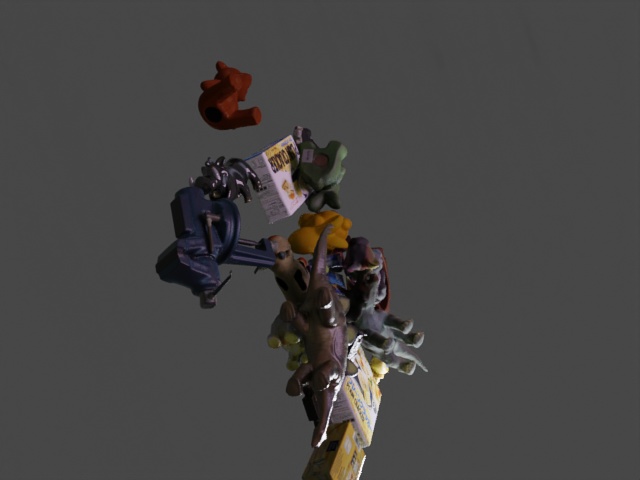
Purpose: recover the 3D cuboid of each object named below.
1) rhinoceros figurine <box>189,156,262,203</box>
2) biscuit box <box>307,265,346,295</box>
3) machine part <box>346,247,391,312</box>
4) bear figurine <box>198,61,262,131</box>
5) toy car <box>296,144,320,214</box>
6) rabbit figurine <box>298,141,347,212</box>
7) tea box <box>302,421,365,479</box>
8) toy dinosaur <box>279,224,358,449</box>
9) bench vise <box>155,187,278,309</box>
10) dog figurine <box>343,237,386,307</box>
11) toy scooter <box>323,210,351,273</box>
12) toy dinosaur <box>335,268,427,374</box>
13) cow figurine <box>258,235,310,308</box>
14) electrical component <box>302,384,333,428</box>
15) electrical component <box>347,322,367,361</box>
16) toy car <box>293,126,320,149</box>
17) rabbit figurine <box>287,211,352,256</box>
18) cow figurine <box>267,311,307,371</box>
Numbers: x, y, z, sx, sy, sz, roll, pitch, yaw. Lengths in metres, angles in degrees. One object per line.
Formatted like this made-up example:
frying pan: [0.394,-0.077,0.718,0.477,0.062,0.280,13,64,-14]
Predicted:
rhinoceros figurine: [-0.185,-0.117,1.063,0.112,0.073,0.190,68,21,-13]
biscuit box: [-0.001,0.109,1.333,0.202,0.063,0.059,24,51,-62]
machine part: [0.143,0.124,1.593,0.201,0.087,0.201,-1,86,-70]
bear figurine: [-0.184,-0.320,1.163,0.120,0.132,0.196,59,30,-31]
toy car: [-0.042,-0.165,1.470,0.089,0.053,0.202,15,58,-87]
rabbit figurine: [0.018,-0.148,1.346,0.170,0.121,0.159,62,23,-66]
tea box: [0.032,0.468,1.113,0.098,0.068,0.169,67,23,-8]
toy dinosaur: [0.005,0.164,1.071,0.198,0.105,0.471,42,46,-61]
bench vise: [-0.160,0.017,0.926,0.240,0.129,0.224,12,41,-45]
dog figurine: [0.111,0.088,1.375,0.219,0.109,0.191,4,79,-83]
toy scooter: [0.045,-0.010,1.508,0.135,0.075,0.183,-52,132,-58]
toy dinosaur: [0.145,0.231,1.343,0.131,0.192,0.404,-51,142,-18]
cow figurine: [-0.066,0.080,1.171,0.195,0.085,0.127,63,13,-1]
electrical component: [-0.003,0.355,1.153,0.078,0.045,0.102,-3,75,-66]
electrical component: [0.025,0.234,1.199,0.115,0.134,0.058,33,9,27]
toy car: [-0.024,-0.254,1.583,0.201,0.056,0.073,43,41,-48]
rabbit figurine: [-0.003,-0.004,1.339,0.173,0.163,0.121,-20,102,-50]
cow figurine: [-0.042,0.223,1.142,0.167,0.068,0.098,57,22,-31]
